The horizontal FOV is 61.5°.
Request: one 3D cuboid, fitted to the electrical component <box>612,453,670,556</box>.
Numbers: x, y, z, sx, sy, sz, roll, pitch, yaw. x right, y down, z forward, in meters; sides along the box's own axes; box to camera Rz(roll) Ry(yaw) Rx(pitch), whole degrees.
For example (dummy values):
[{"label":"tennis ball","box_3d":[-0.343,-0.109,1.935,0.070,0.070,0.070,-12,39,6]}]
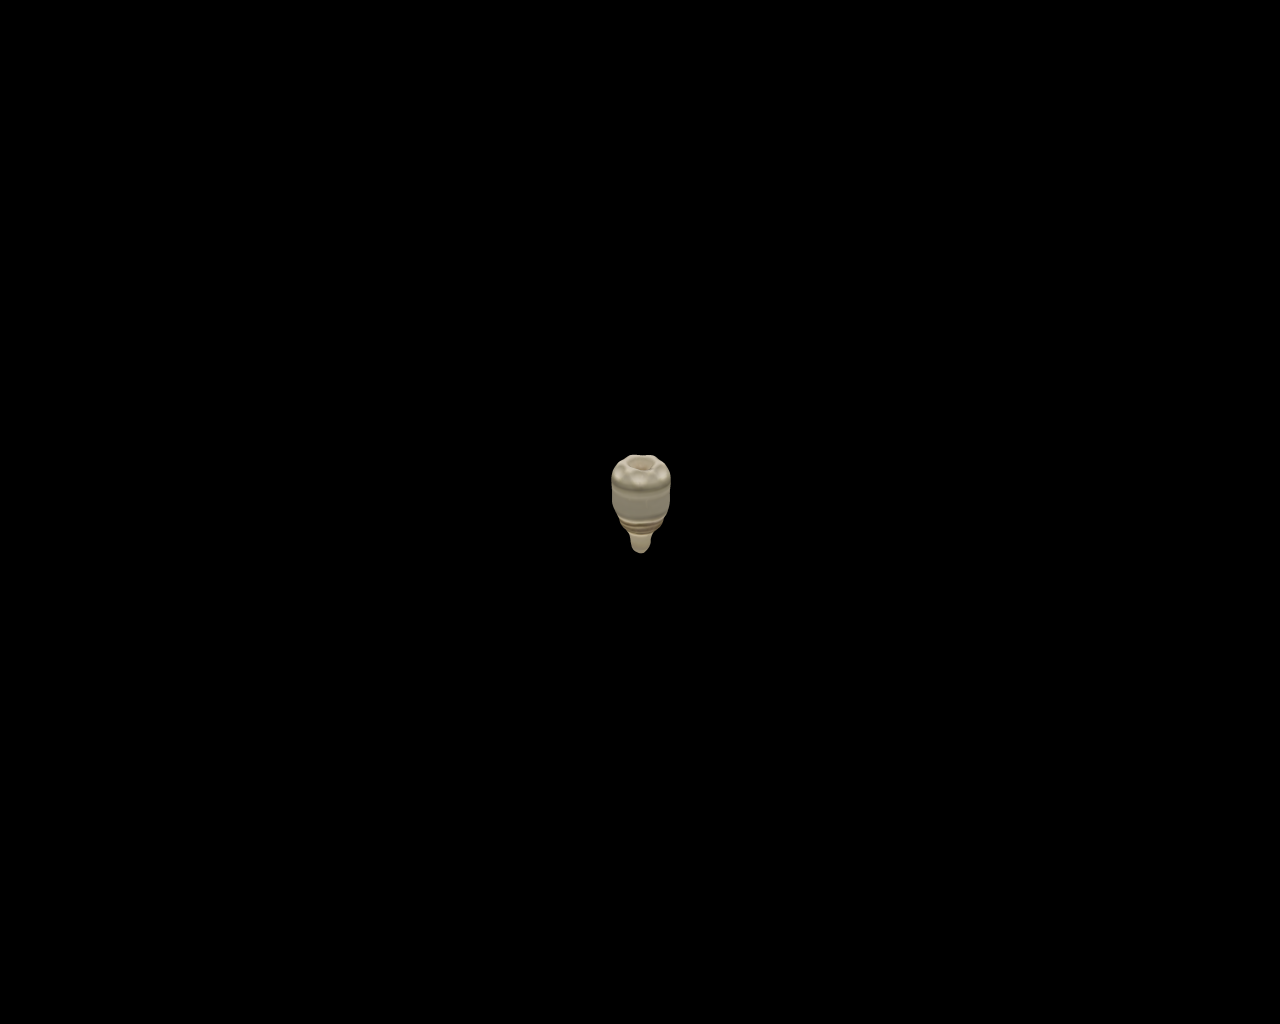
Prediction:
[{"label":"electrical component","box_3d":[0.001,-0.003,0.650,0.035,0.061,0.035,0,25,0]}]
